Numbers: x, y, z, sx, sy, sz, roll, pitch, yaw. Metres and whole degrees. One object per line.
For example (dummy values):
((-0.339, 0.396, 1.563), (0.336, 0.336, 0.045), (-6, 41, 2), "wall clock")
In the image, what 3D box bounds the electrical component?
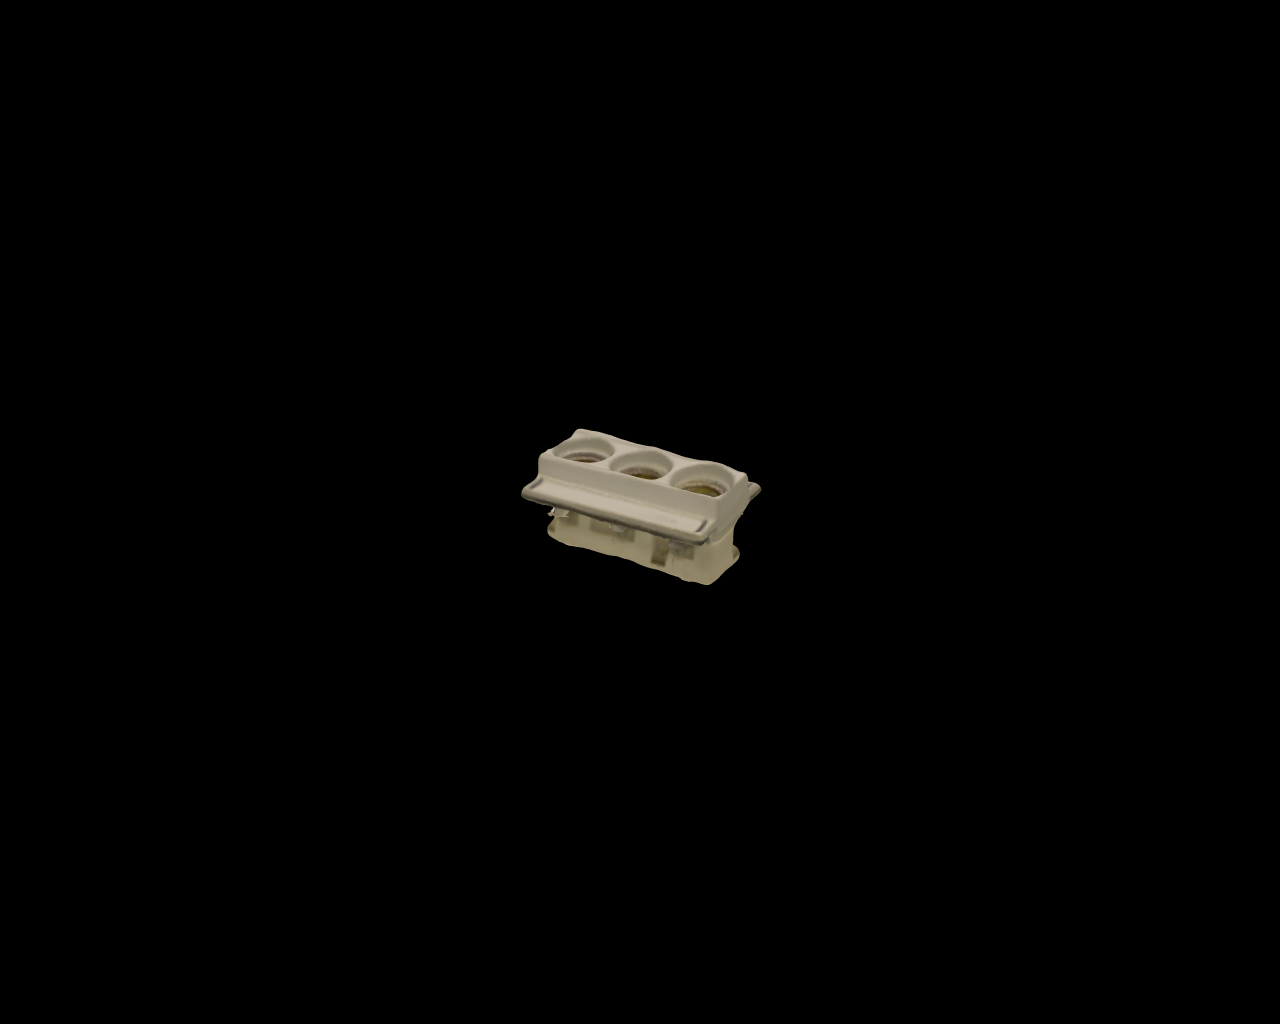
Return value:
((0.001, -0.003, 0.650), (0.121, 0.063, 0.079), (16, 32, 27), "electrical component")
